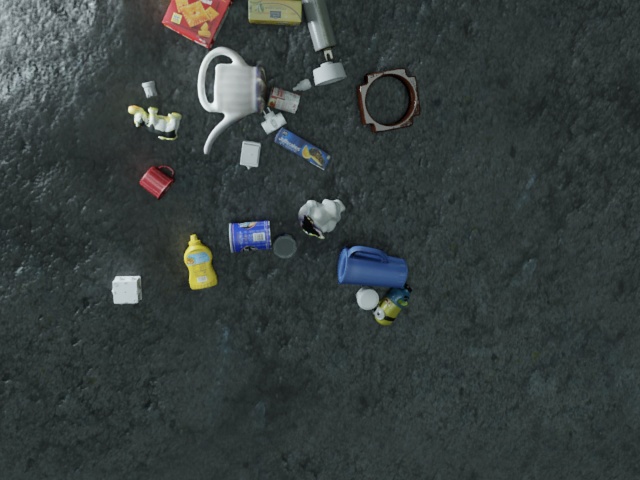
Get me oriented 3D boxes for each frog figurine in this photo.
[{"bbox_3d":[0.006,-0.092,1.831,0.137,0.121,0.162,43,59,-6],"label":"frog figurine"}]

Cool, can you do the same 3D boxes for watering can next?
[{"bbox_3d":[-0.288,-0.455,1.703,0.224,0.105,0.344,1,101,-7],"label":"watering can"}]
